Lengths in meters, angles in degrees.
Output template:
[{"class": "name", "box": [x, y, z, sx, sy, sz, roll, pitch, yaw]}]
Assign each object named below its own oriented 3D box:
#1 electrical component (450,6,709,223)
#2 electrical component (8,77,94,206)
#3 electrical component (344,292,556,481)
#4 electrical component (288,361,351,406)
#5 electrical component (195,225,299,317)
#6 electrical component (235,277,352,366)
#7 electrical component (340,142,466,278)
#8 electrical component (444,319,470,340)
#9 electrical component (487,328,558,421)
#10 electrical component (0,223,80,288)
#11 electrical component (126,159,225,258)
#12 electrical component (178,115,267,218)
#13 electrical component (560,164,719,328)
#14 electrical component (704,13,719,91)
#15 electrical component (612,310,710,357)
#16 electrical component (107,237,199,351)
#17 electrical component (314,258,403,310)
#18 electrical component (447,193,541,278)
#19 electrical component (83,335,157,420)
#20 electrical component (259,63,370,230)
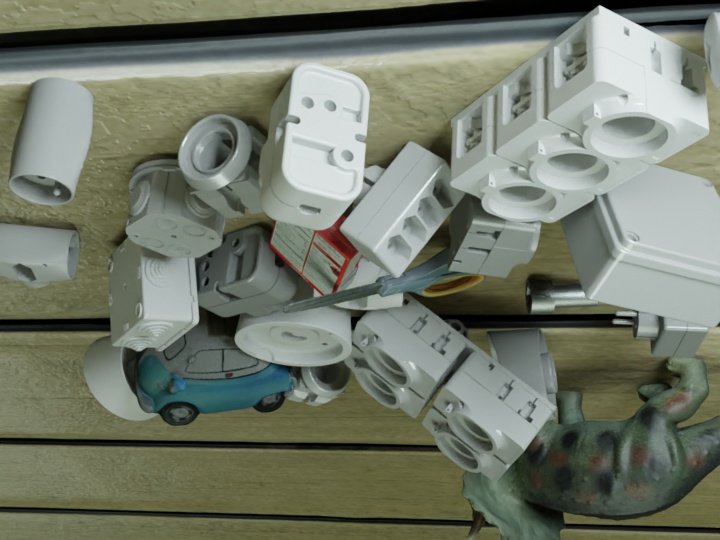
[{"class": "electrical component", "box": [0.136, -0.089, 0.691, 0.089, 0.061, 0.150, 18, 151, -26]}, {"class": "electrical component", "box": [-0.219, -0.082, 0.748, 0.043, 0.077, 0.079, 18, 152, -26]}, {"class": "electrical component", "box": [0.077, 0.110, 1.005, 0.186, 0.060, 0.105, 37, 153, 10]}, {"class": "electrical component", "box": [-0.045, 0.111, 1.146, 0.078, 0.058, 0.057, 18, 154, -26]}, {"class": "electrical component", "box": [-0.101, 0.004, 0.935, 0.095, 0.053, 0.059, -15, 148, 35]}, {"class": "electrical component", "box": [-0.059, 0.042, 1.000, 0.108, 0.060, 0.108, 4, 154, 2]}, {"class": "electrical component", "box": [0.019, -0.052, 0.786, 0.076, 0.083, 0.047, 35, 173, 35]}, {"class": "electrical component", "box": [0.087, 0.068, 1.050, 0.043, 0.043, 0.062, 7, 153, -5]}, {"class": "electrical component", "box": [0.159, 0.105, 1.057, 0.064, 0.099, 0.099, -10, 151, 15]}, {"class": "electrical component", "box": [-0.288, -0.009, 0.951, 0.077, 0.043, 0.079, 6, 155, -2]}, {"class": "electrical component", "box": [-0.141, -0.048, 0.836, 0.080, 0.051, 0.080, 4, 155, 2]}, {"class": "electrical component", "box": [-0.092, -0.075, 0.766, 0.078, 0.058, 0.057, -9, 155, 25]}, {"class": "electrical component", "box": [0.205, -0.023, 0.756, 0.109, 0.108, 0.056, 13, 130, -17]}, {"class": "electrical component", "box": [0.231, -0.129, 0.615, 0.062, 0.048, 0.048, -10, 152, 14]}, {"class": "electrical component", "box": [0.266, 0.044, 0.965, 0.077, 0.047, 0.065, 2, 154, 5]}, {"class": "electrical component", "box": [-0.180, 0.016, 0.923, 0.048, 0.099, 0.100, 5, 158, -31]}, {"class": "electrical component", "box": [0.000, 0.000, 0.922, 0.077, 0.043, 0.079, 4, 155, 1]}, {"class": "electrical component", "box": [0.104, -0.035, 0.823, 0.056, 0.050, 0.089, 7, 154, -5]}, {"class": "electrical component", "box": [-0.233, 0.108, 1.128, 0.064, 0.099, 0.099, -23, 144, 34]}, {"class": "electrical component", "box": [-0.031, -0.078, 0.703, 0.054, 0.095, 0.059, 13, 153, -18]}]
